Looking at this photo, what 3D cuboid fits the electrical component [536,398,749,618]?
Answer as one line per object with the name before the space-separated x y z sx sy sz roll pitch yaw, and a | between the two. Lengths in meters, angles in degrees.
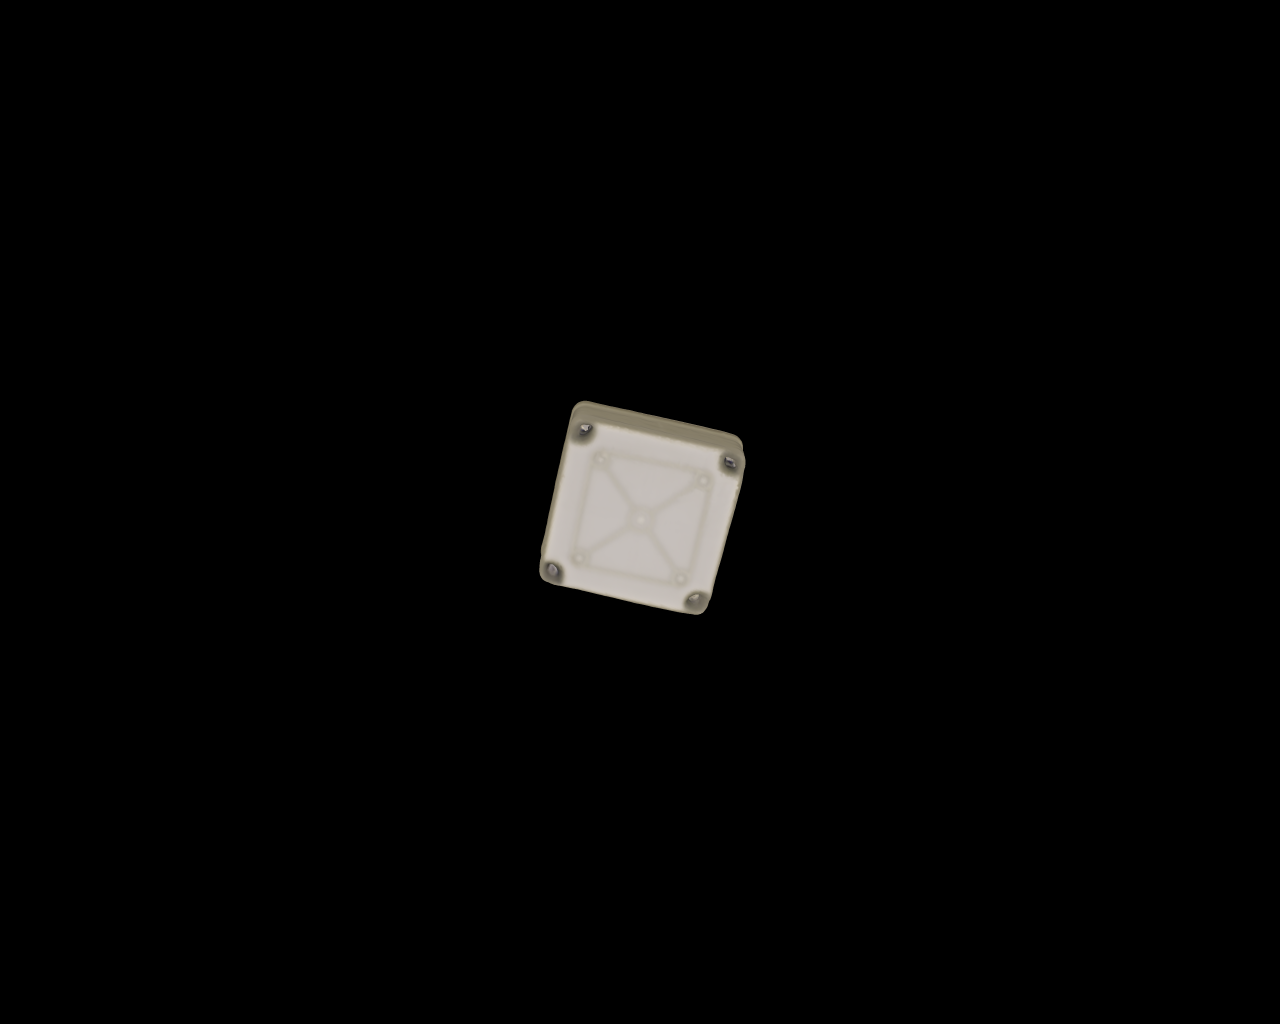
electrical component | 0.001 -0.003 0.650 0.109 0.108 0.056 13 16 -4
